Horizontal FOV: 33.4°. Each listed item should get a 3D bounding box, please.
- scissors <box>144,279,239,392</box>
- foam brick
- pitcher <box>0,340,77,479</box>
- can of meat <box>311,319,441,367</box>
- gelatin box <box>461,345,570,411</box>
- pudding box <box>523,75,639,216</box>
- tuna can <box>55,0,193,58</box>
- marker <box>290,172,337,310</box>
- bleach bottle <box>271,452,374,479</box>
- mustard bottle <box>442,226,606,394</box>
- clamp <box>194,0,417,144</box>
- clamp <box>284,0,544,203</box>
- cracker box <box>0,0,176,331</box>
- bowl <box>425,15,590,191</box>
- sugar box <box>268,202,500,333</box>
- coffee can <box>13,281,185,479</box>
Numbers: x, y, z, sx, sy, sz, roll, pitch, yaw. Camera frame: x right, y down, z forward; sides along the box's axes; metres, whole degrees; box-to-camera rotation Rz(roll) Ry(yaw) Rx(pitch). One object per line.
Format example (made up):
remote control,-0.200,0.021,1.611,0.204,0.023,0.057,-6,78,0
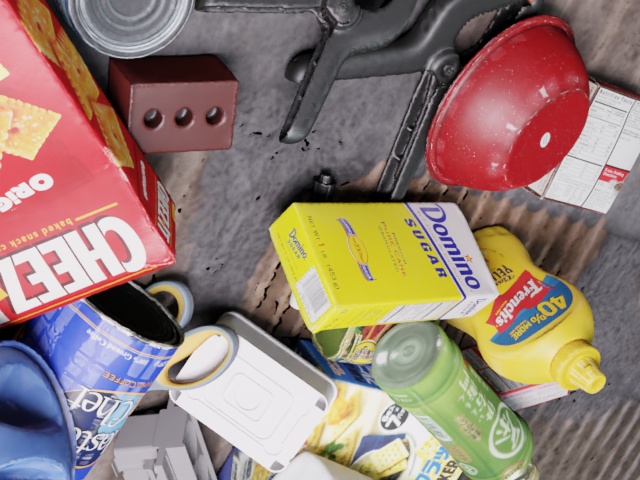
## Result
scissors,-0.158,0.100,0.826,0.202,0.016,0.096,-24,88,14
foam brick,-0.101,-0.092,0.724,0.078,0.051,0.053,-7,122,-27
pitcher,-0.289,0.144,0.664,0.243,0.145,0.149,-13,93,12
can of meat,0.051,0.060,0.907,0.083,0.057,0.102,13,111,-33
gelatin box,0.181,0.127,1.012,0.089,0.073,0.030,-13,125,-24
pudding box,0.237,-0.083,0.937,0.089,0.039,0.113,12,110,-34
tuna can,-0.124,-0.160,0.679,0.086,0.034,0.086,-14,125,-22
marker,-0.006,0.001,0.860,0.020,0.020,0.121,-4,121,-28
bleach bottle,0.047,0.268,0.943,0.102,0.068,0.250,-49,133,7
mustard bottle,0.170,0.066,0.889,0.096,0.192,0.058,-33,130,-8
clamp,0.000,-0.163,0.739,0.171,0.039,0.120,-45,111,-13
clamp,0.081,-0.138,0.811,0.210,0.036,0.164,-44,132,5
cracker box,-0.205,-0.047,0.647,0.164,0.072,0.213,-20,129,8
bowl,0.161,-0.094,0.844,0.161,0.055,0.162,-29,145,-23
sugar box,0.054,0.017,0.833,0.175,0.093,0.048,-4,152,-38
coffee can,-0.178,0.098,0.765,0.102,0.103,0.140,29,102,-39
